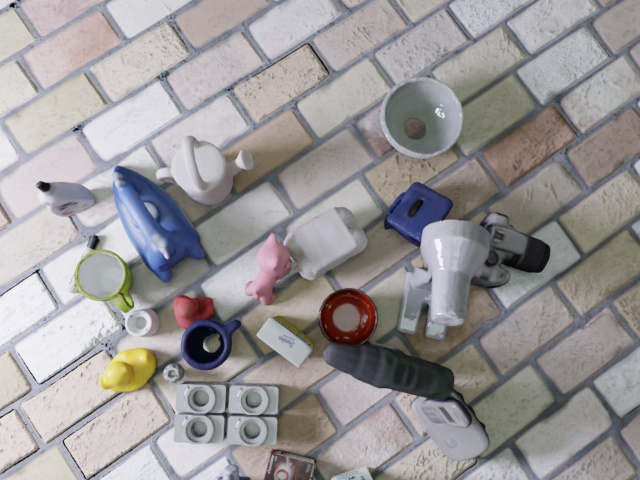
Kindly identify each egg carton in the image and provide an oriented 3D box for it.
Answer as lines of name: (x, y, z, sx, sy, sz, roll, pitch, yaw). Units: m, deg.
egg carton: (0.010, 0.004, 1.114, 0.150, 0.069, 0.107, -32, 85, -6)

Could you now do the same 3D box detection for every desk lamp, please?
desk lamp: (0.224, 0.079, 1.040, 0.118, 0.213, 0.203, 11, 82, 0)

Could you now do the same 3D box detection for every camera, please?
camera: (0.369, 0.030, 1.110, 0.137, 0.101, 0.143, 18, 82, 0)

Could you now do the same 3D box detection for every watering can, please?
watering can: (-0.214, -0.136, 1.061, 0.173, 0.194, 0.101, -31, 84, -6)

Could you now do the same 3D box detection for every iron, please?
iron: (-0.331, -0.051, 1.071, 0.119, 0.141, 0.258, -36, 85, -6)

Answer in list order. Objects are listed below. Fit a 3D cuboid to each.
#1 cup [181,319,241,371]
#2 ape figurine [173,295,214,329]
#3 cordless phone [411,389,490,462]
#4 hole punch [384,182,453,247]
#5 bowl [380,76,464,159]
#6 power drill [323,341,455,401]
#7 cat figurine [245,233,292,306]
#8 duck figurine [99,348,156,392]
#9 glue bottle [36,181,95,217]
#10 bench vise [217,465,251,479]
cup: (-0.195, 0.186, 1.069, 0.118, 0.095, 0.091, -35, 85, -6)
ape figurine: (-0.244, 0.131, 1.075, 0.078, 0.092, 0.076, 36, 83, 3)
cordless phone: (0.245, 0.333, 1.021, 0.094, 0.185, 0.147, -40, 85, -7)
hole punch: (0.190, -0.052, 1.118, 0.101, 0.091, 0.109, 37, 83, 3)
bowl: (0.199, -0.237, 1.152, 0.167, 0.074, 0.167, 0, 82, -2)
power drill: (0.113, 0.227, 1.018, 0.229, 0.208, 0.076, 14, 82, 0)
cat figurine: (-0.095, 0.057, 1.078, 0.067, 0.117, 0.128, 25, 82, 2)
duck figurine: (-0.359, 0.243, 1.059, 0.104, 0.086, 0.077, -30, 84, -6)
glue bottle: (-0.480, -0.083, 1.054, 0.078, 0.173, 0.037, -28, 84, -5)
bench vise: (-0.167, 0.502, 0.964, 0.121, 0.219, 0.207, -17, 83, -4)
